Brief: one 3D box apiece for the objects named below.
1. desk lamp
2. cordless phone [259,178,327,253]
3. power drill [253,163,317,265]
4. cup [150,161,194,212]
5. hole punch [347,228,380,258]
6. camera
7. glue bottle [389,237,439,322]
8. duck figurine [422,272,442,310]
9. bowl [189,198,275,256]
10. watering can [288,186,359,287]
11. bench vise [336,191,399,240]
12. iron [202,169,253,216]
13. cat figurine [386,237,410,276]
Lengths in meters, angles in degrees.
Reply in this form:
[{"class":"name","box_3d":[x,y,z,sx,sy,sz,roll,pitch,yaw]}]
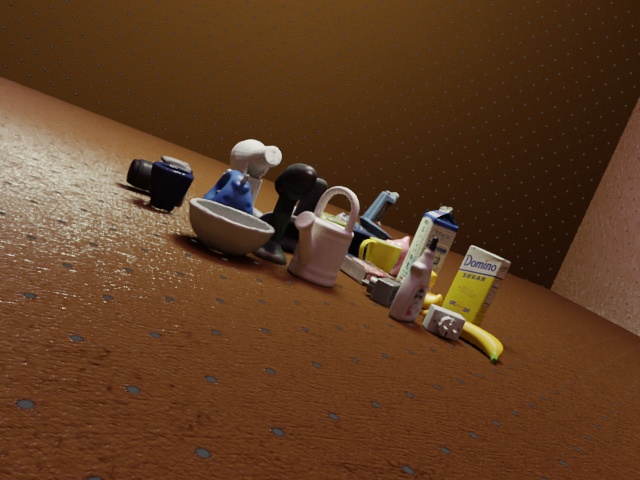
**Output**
[{"class":"desk lamp","box_3d":[-0.191,-0.180,1.656,0.118,0.213,0.202,17,9,-34]},{"class":"cordless phone","box_3d":[-0.065,-0.069,1.344,0.148,0.185,0.093,15,10,-43]},{"class":"power drill","box_3d":[-0.070,-0.062,1.184,0.076,0.208,0.229,20,8,-15]},{"class":"cup","box_3d":[-0.338,-0.116,1.242,0.092,0.095,0.117,14,11,-47]},{"class":"hole punch","box_3d":[0.127,0.020,1.624,0.108,0.091,0.101,25,8,21]},{"class":"camera","box_3d":[-0.386,-0.157,1.372,0.137,0.101,0.142,18,8,-29]},{"class":"glue bottle","box_3d":[0.190,0.074,1.104,0.037,0.173,0.078,26,9,31]},{"class":"duck figurine","box_3d":[0.244,0.111,1.336,0.104,0.086,0.078,27,9,35]},{"class":"bowl","box_3d":[-0.174,-0.015,1.072,0.167,0.075,0.167,22,7,-3]},{"class":"watering can","box_3d":[0.014,-0.013,1.133,0.100,0.194,0.173,24,8,12]},{"class":"bench vise","box_3d":[0.154,-0.056,1.743,0.121,0.220,0.208,28,10,41]},{"class":"iron","box_3d":[-0.215,-0.102,1.311,0.119,0.141,0.257,18,8,-25]},{"class":"cat figurine","box_3d":[0.239,0.050,1.628,0.127,0.118,0.067,24,8,13]}]
